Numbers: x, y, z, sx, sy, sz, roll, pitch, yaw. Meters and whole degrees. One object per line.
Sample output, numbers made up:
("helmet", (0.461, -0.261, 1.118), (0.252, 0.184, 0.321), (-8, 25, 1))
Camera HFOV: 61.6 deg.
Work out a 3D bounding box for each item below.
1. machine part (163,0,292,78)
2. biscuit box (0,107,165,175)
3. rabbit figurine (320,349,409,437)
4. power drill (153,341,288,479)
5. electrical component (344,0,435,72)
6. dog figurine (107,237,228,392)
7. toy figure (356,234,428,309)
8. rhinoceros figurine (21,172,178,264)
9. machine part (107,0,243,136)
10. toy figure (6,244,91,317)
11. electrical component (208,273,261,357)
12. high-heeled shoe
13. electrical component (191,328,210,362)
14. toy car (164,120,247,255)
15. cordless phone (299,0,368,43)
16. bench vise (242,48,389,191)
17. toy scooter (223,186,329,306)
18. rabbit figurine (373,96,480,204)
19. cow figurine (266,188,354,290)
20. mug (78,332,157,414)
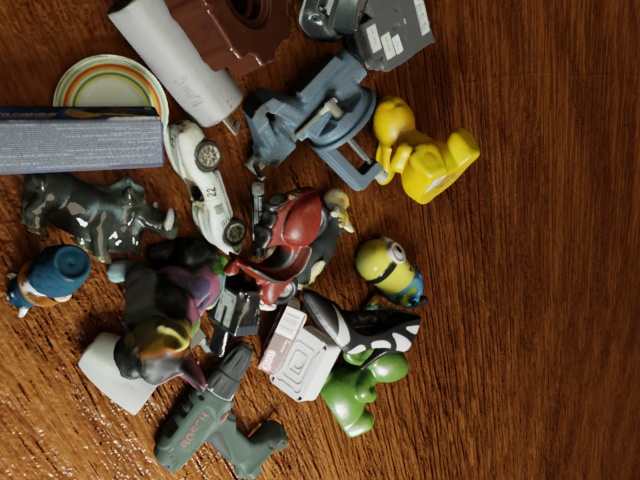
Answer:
("machine part", (-0.104, -0.290, 0.642), (0.179, 0.056, 0.179), (10, 78, -55))
("biscuit box", (-0.285, -0.116, 0.609), (0.203, 0.059, 0.062), (-6, 118, -22))
("rabbit figurine", (0.077, 0.246, 1.002), (0.170, 0.121, 0.159), (-32, 105, -7))
("power drill", (-0.143, 0.299, 0.892), (0.232, 0.086, 0.207), (-47, 132, -7))
("electrical component", (0.099, -0.324, 0.812), (0.134, 0.058, 0.114), (-34, 123, -18))
("dog figurine", (-0.179, 0.094, 0.693), (0.191, 0.219, 0.108), (-23, 124, -25))
("toy figure", (0.134, 0.067, 0.986), (0.089, 0.082, 0.180), (-47, 131, -12))
("rhinoceros figurine", (-0.273, -0.033, 0.673), (0.190, 0.073, 0.112), (21, 86, -37))
("machine part", (-0.171, -0.223, 0.654), (0.079, 0.079, 0.243), (-45, 128, -11))
("toy figure", (-0.323, 0.049, 0.634), (0.057, 0.154, 0.064), (23, 57, -39))
("electrical component", (-0.131, 0.118, 0.822), (0.047, 0.075, 0.119), (2, 104, -47))
("high-heeled shoe", (0.078, 0.122, 0.887), (0.145, 0.086, 0.248), (-43, 129, -7))
("electrical component", (-0.210, 0.154, 0.805), (0.078, 0.045, 0.102), (-33, 125, -18))
("toy car", (-0.156, -0.065, 0.733), (0.056, 0.074, 0.201), (-30, 123, -26))
("cordless phone", (-0.023, -0.360, 0.713), (0.184, 0.089, 0.146), (16, 100, -27))
("bench vise", (0.011, -0.146, 0.790), (0.240, 0.129, 0.223), (41, 87, -34))
("toy scooter", (-0.065, 0.006, 0.747), (0.135, 0.075, 0.183), (10, 104, -48))
("rabbit figurine", (0.149, -0.153, 0.871), (0.122, 0.173, 0.162), (-33, 169, -18))
("cow figurine", (-0.002, -0.004, 0.848), (0.068, 0.098, 0.167), (38, 91, -39))
("mug", (-0.277, 0.180, 0.747), (0.107, 0.109, 0.081), (39, 52, -8))
